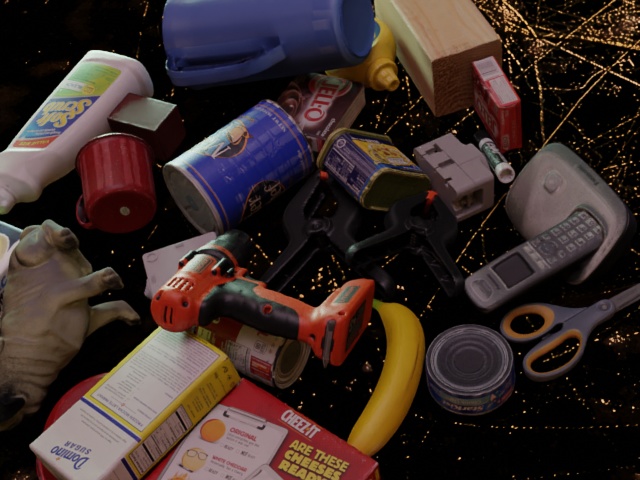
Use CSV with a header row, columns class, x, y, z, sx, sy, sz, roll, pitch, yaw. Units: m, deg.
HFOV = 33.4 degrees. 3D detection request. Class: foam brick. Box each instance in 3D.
class,x,y,z,sx,sy,sz,roll,pitch,yaw
foam brick,-0.213,-0.140,1.317,0.078,0.053,0.051,18,55,24

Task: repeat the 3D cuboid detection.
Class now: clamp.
class,x,y,z,sx,sy,sz,roll,pitch,yaw
clamp,-0.008,0.001,1.159,0.164,0.036,0.210,-13,44,9
clamp,0.091,-0.003,1.107,0.120,0.039,0.171,17,30,-3

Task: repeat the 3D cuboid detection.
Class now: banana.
class,x,y,z,sx,sy,sz,roll,pitch,yaw
banana,0.067,0.131,1.034,0.070,0.037,0.197,-22,37,33

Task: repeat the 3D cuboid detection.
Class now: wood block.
class,x,y,z,sx,sy,sz,roll,pitch,yaw
wood block,0.143,-0.259,1.322,0.090,0.091,0.206,-19,48,-6

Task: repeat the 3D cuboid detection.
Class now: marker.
class,x,y,z,sx,sy,sz,roll,pitch,yaw
marker,0.193,-0.095,1.190,0.020,0.020,0.121,-13,27,0

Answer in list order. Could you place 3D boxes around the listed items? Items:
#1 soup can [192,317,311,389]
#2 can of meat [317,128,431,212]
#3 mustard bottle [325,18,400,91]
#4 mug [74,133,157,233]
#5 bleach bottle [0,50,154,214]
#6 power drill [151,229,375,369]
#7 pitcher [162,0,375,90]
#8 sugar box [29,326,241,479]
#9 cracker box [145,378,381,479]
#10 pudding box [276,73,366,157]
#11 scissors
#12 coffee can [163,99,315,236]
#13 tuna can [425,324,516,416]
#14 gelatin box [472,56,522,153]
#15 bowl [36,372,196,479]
class,x,y,z,sx,sy,sz,roll,pitch,yaw
soup can,-0.068,0.100,1.064,0.102,0.068,0.068,21,56,27
can of meat,0.061,-0.074,1.173,0.101,0.057,0.084,5,31,-45
mustard bottle,0.041,-0.244,1.350,0.096,0.058,0.192,-39,52,-2
mug,-0.241,-0.056,1.233,0.117,0.093,0.081,-34,49,23
bleach bottle,-0.317,-0.128,1.323,0.103,0.068,0.250,17,57,26
power drill,-0.046,0.051,1.028,0.188,0.057,0.184,12,27,15
pitcher,-0.065,-0.250,1.297,0.243,0.144,0.149,0,83,28
sugar box,-0.166,0.157,0.970,0.093,0.048,0.176,25,60,40
cracker box,-0.072,0.248,0.933,0.164,0.072,0.213,28,59,30
pudding box,-0.007,-0.154,1.295,0.090,0.039,0.113,15,53,23
scissors,0.262,0.064,1.062,0.201,0.016,0.096,-39,53,-22
coffee can,-0.091,-0.079,1.204,0.140,0.103,0.103,-37,52,-20
tuna can,0.144,0.123,1.022,0.086,0.034,0.086,-6,48,7
gelatin box,0.203,-0.156,1.230,0.030,0.073,0.089,-17,48,-3
bowl,-0.204,0.183,1.028,0.162,0.055,0.162,-6,48,6
